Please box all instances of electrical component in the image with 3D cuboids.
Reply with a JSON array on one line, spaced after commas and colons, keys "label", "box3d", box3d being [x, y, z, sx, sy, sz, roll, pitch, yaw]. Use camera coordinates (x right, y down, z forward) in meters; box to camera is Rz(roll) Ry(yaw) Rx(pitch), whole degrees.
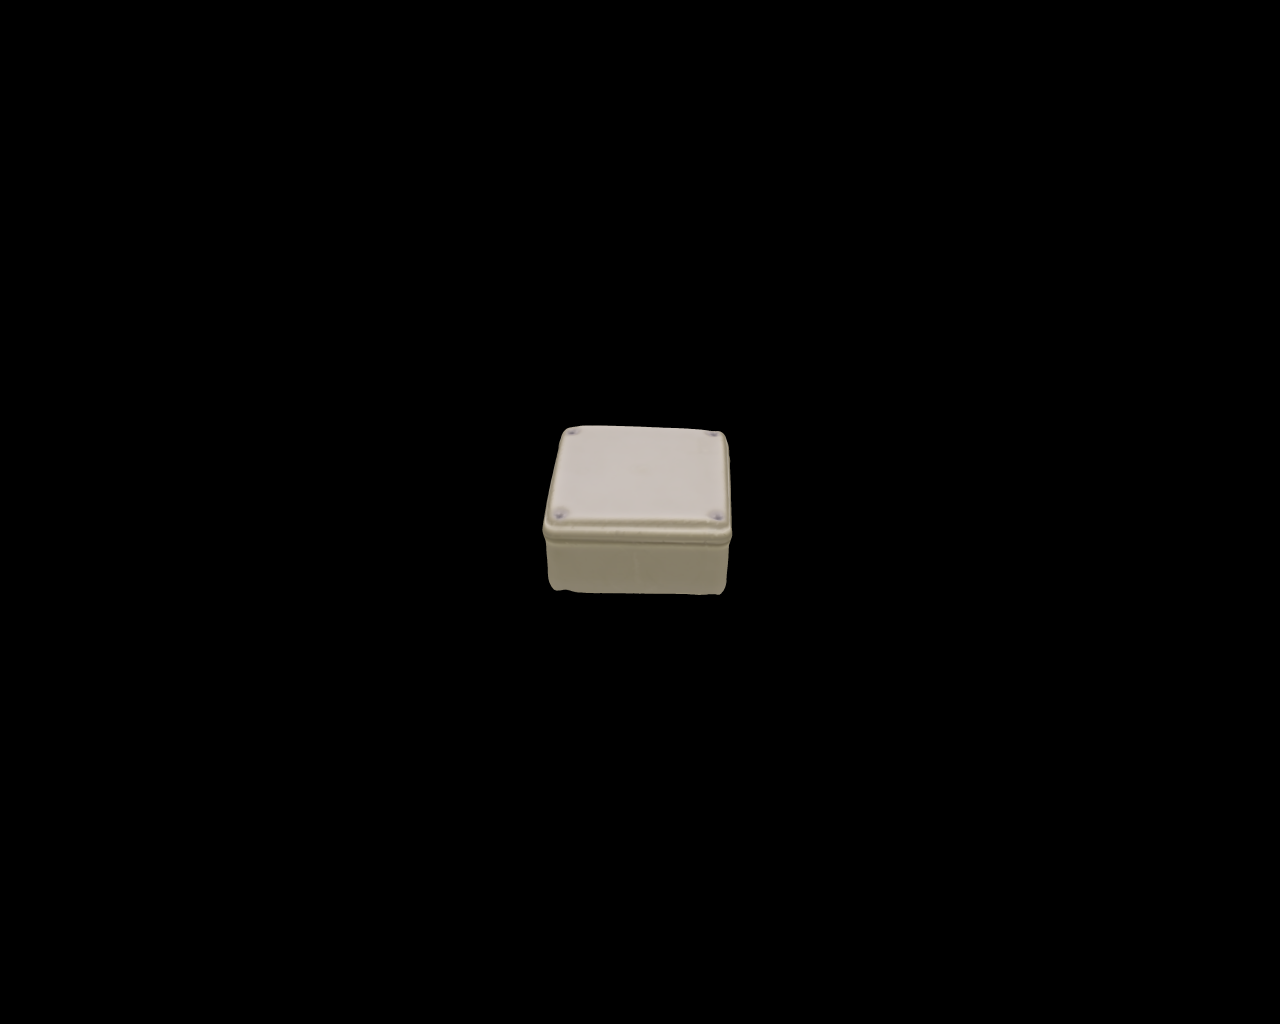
[{"label": "electrical component", "box3d": [0.001, -0.003, 0.650, 0.109, 0.056, 0.109, 2, 36, 2]}]
